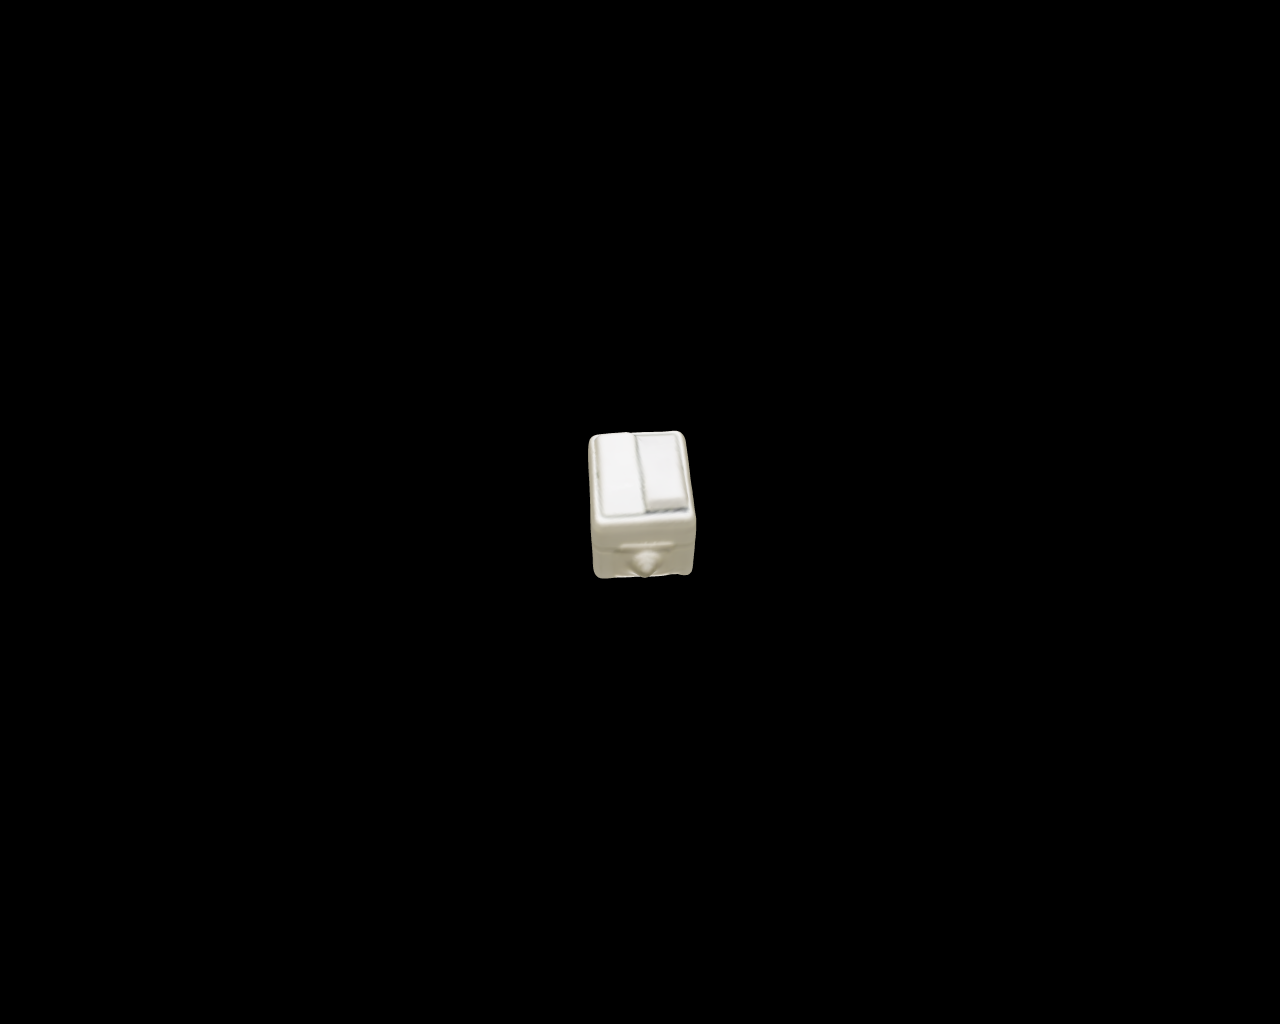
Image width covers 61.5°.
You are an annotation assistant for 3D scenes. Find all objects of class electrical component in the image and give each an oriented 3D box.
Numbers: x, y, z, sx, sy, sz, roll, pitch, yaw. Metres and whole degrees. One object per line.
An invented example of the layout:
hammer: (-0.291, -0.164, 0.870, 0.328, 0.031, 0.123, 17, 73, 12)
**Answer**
electrical component: (0.001, -0.003, 0.650, 0.062, 0.096, 0.061, -2, -43, -2)
